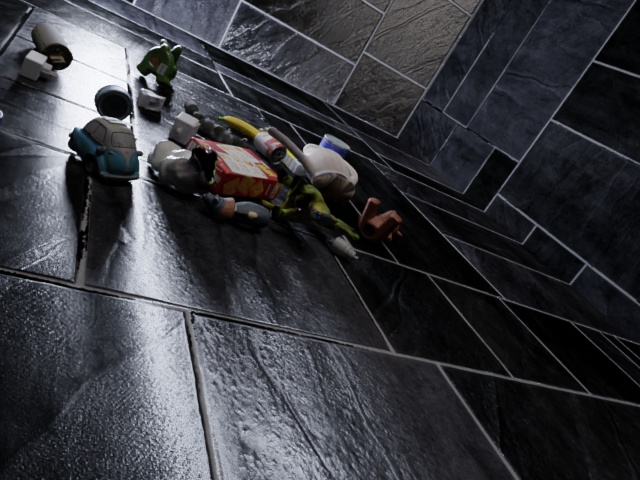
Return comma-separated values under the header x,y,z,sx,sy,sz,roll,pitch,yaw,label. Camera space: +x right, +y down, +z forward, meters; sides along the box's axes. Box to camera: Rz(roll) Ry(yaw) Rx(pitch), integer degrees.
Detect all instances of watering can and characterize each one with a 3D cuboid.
x,y,z,sx,sy,sz,roll,pitch,yaw,label
-0.010,-0.236,1.644,0.345,0.102,0.230,18,37,-31,watering can

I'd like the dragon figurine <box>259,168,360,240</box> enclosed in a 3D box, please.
x,y,z,sx,sy,sz,roll,pitch,yaw,label
0.004,-0.063,1.247,0.241,0.122,0.415,22,8,-35,dragon figurine

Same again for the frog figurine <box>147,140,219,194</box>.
x,y,z,sx,sy,sz,roll,pitch,yaw,label
-0.316,-0.160,1.139,0.159,0.121,0.140,-1,22,17,frog figurine
